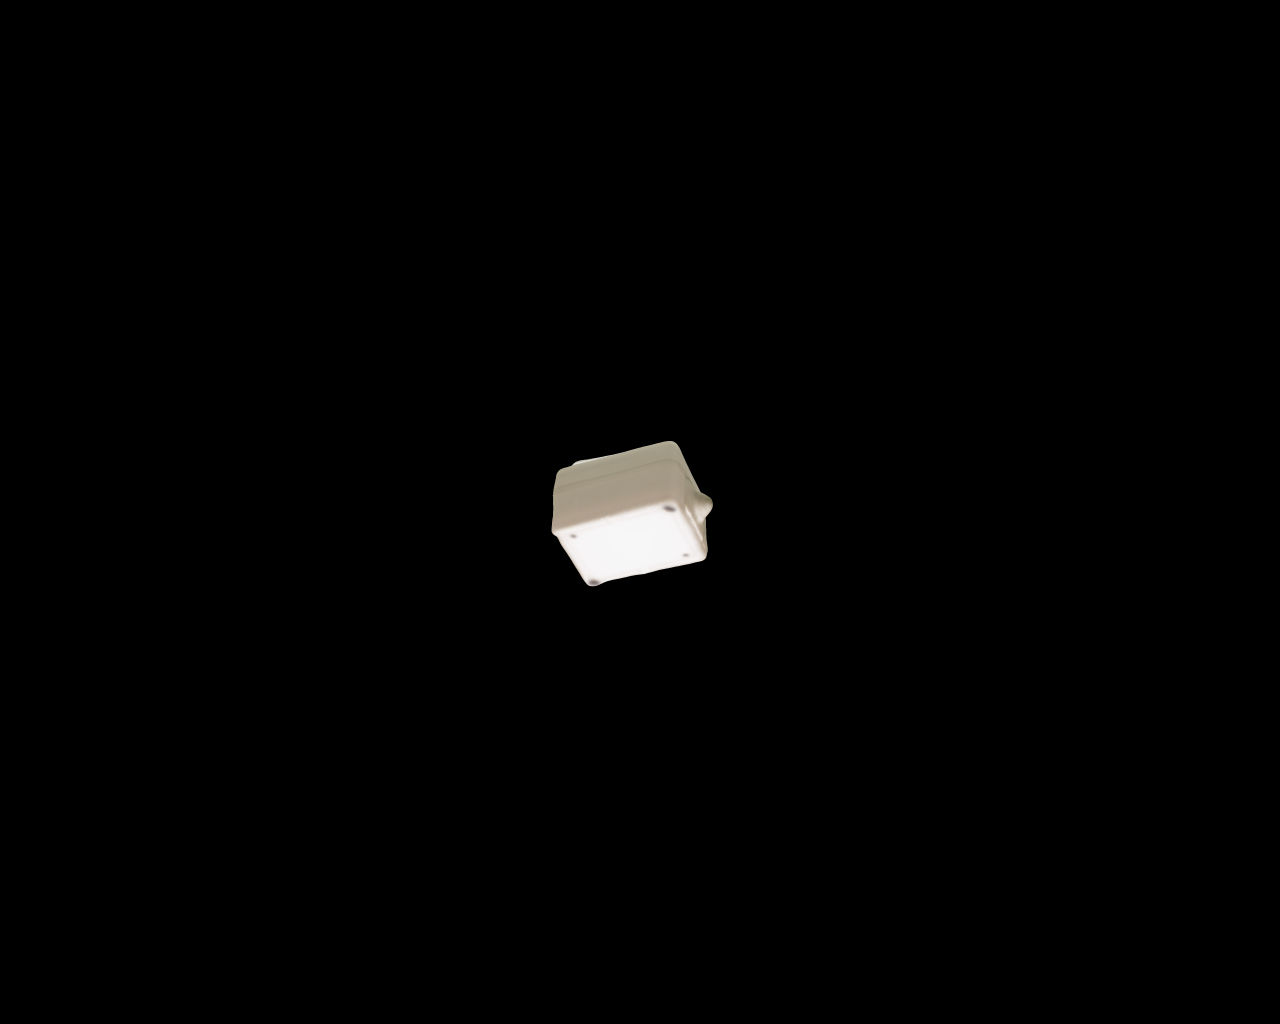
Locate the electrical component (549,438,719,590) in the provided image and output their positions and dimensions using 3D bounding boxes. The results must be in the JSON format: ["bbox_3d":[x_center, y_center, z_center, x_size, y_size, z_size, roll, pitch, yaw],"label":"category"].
[{"bbox_3d":[0.001,-0.003,0.650,0.096,0.061,0.061,-14,-43,15],"label":"electrical component"}]
